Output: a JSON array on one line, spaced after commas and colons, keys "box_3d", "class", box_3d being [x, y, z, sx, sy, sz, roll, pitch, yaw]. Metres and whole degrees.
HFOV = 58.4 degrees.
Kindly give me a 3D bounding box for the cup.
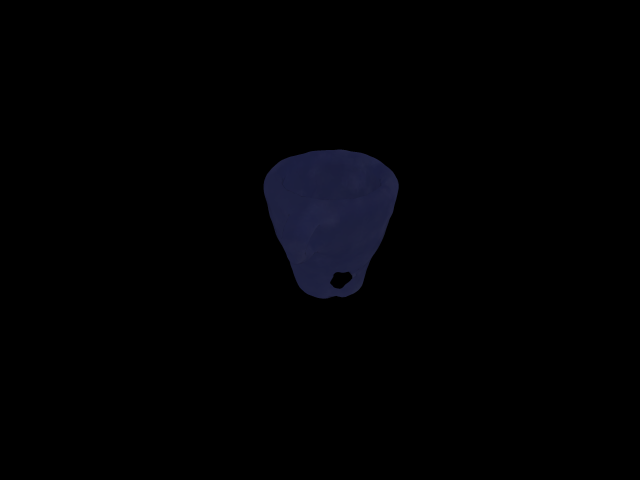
[{"box_3d": [0.004, 0.001, 0.400, 0.091, 0.095, 0.118, 10, 34, 16], "class": "cup"}]
